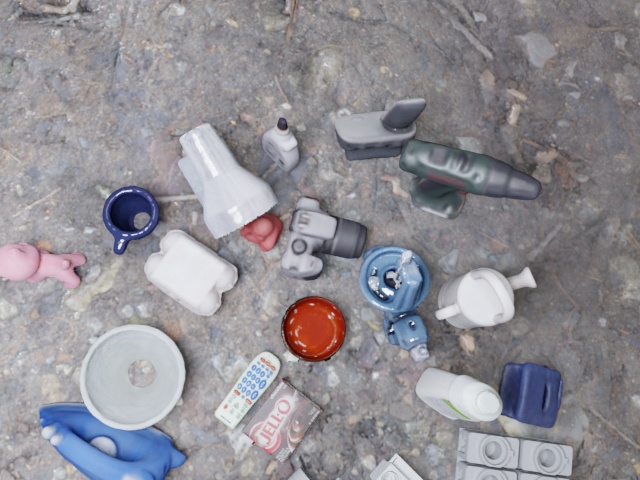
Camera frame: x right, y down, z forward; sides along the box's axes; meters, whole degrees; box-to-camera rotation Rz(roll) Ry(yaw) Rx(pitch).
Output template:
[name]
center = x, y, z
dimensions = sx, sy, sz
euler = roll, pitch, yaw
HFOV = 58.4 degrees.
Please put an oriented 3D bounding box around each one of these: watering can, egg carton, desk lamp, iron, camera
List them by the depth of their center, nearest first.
[iron]
center = -0.349, 0.331, 0.896
dimensions = 0.258, 0.141, 0.119
euler = 27, 78, 0
[desk lamp]
center = -0.165, -0.096, 0.954
dimensions = 0.118, 0.213, 0.203
euler = -32, 84, -10
[watering can]
center = 0.283, 0.093, 0.977
dimensions = 0.173, 0.194, 0.101
euler = -44, 86, -11
[egg carton]
center = -0.224, 0.058, 0.994
dimensions = 0.150, 0.069, 0.107
euler = 33, 78, 1
[camera]
center = 0.009, 0.004, 1.012
dimensions = 0.137, 0.100, 0.143
euler = 13, 79, -3

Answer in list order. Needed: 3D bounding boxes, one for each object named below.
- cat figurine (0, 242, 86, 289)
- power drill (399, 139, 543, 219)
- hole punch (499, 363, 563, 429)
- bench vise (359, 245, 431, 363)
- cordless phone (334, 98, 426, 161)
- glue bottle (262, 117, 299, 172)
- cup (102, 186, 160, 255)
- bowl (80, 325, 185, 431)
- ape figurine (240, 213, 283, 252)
[cat figurine]
center = -0.470, 0.038, 0.947
dimensions = 0.128, 0.117, 0.067
euler = 5, 79, -5
[power drill]
center = 0.240, -0.101, 1.000
dimensions = 0.229, 0.208, 0.076
euler = 19, 79, -2
[hole punch]
center = 0.379, 0.271, 1.008
dimensions = 0.101, 0.091, 0.109
euler = 13, 79, -3
[bench vise]
center = 0.150, 0.092, 0.950
dimensions = 0.121, 0.219, 0.207
euler = -36, 85, -10
[cordless phone]
center = 0.106, -0.214, 1.018
dimensions = 0.147, 0.185, 0.094
euler = -11, 81, -7
[glue bottle]
center = -0.066, -0.175, 0.999
dimensions = 0.037, 0.173, 0.078
euler = -41, 86, -11
[cup]
center = -0.320, -0.025, 0.986
dimensions = 0.091, 0.095, 0.118
euler = 15, 79, -3
[bowl]
center = -0.304, 0.226, 0.953
dimensions = 0.167, 0.074, 0.167
euler = 1, 80, -6
[ape figurine]
center = -0.101, -0.019, 1.009
dimensions = 0.076, 0.092, 0.078
euler = -19, 82, -9
